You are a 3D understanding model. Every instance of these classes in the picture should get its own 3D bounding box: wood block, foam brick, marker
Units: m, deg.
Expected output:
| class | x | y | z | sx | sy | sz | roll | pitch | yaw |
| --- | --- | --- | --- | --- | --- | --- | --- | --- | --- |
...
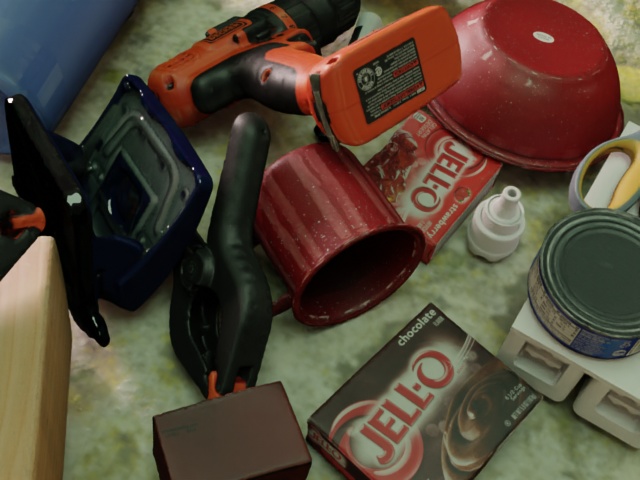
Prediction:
| class | x | y | z | sx | sy | sz | roll | pitch | yaw |
| --- | --- | --- | --- | --- | --- | --- | --- | --- | --- |
| wood block | -0.179 | 0.101 | 0.541 | 0.090 | 0.090 | 0.206 | -3 | 43 | -7 |
| foam brick | -0.051 | 0.121 | 0.599 | 0.078 | 0.051 | 0.053 | -13 | 60 | -15 |
| marker | 0.020 | -0.118 | 0.773 | 0.020 | 0.020 | 0.121 | 18 | 58 | 4 |

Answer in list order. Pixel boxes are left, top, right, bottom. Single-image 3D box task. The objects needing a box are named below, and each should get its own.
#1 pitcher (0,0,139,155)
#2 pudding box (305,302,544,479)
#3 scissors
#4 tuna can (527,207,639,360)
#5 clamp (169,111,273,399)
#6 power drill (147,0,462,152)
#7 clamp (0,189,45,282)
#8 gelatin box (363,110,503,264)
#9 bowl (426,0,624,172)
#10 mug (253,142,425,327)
| class | x | y | z | sx | sy | sz | roll | pitch | yaw |
| --- | --- | --- | --- | --- | --- | --- | --- | --- | --- |
| pitcher | -0.193 | -0.187 | 0.723 | 0.149 | 0.145 | 0.242 | 17 | 61 | 8 |
| pudding box | 0.060 | 0.105 | 0.629 | 0.090 | 0.039 | 0.113 | 41 | 62 | 18 |
| scissors | 0.239 | -0.065 | 0.697 | 0.096 | 0.016 | 0.201 | 41 | 62 | 15 |
| tuna can | 0.165 | 0.026 | 0.621 | 0.086 | 0.034 | 0.086 | 3 | 58 | -5 |
| clamp | -0.058 | 0.011 | 0.638 | 0.039 | 0.120 | 0.171 | 4 | 58 | -39 |
| power drill | 0.001 | -0.121 | 0.702 | 0.184 | 0.057 | 0.188 | -36 | 30 | -27 |
| clamp | -0.228 | 0.023 | 0.495 | 0.209 | 0.036 | 0.164 | -8 | 91 | -37 |
| gelatin box | 0.070 | -0.038 | 0.724 | 0.073 | 0.030 | 0.089 | 36 | 62 | 14 |
| bowl | 0.150 | -0.124 | 0.755 | 0.162 | 0.055 | 0.162 | 8 | 49 | -9 |
| mug | -0.004 | 0.001 | 0.664 | 0.117 | 0.093 | 0.081 | -36 | 61 | 4 |
